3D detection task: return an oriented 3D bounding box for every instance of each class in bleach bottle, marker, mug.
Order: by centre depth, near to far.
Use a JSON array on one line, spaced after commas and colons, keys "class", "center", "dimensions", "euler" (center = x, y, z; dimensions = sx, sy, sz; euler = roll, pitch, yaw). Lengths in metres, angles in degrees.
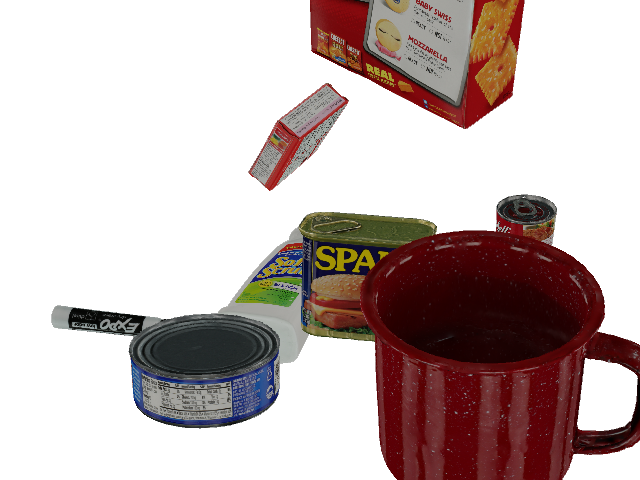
[{"class": "mug", "center": [0.075, 0.056, 0.427], "dimensions": [0.117, 0.081, 0.093], "euler": [7, 34, 16]}, {"class": "marker", "center": [-0.159, 0.068, 0.864], "dimensions": [0.121, 0.020, 0.020], "euler": [5, 1, 13]}, {"class": "bleach bottle", "center": [-0.037, 0.047, 1.276], "dimensions": [0.103, 0.068, 0.250], "euler": [5, 32, 15]}]

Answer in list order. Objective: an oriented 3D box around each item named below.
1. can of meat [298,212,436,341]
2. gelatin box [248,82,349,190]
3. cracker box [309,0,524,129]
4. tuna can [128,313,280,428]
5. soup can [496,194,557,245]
[{"class": "can of meat", "center": [0.034, 0.028, 0.812], "dimensions": [0.102, 0.084, 0.057], "euler": [5, 19, 9]}, {"class": "gelatin box", "center": [-0.020, -0.096, 0.974], "dimensions": [0.089, 0.030, 0.073], "euler": [-45, -7, -44]}, {"class": "cracker box", "center": [0.070, -0.212, 0.786], "dimensions": [0.164, 0.214, 0.072], "euler": [33, 52, 31]}, {"class": "tuna can", "center": [-0.065, 0.074, 0.611], "dimensions": [0.086, 0.034, 0.086], "euler": [-1, 19, 0]}, {"class": "soup can", "center": [0.237, 0.007, 1.240], "dimensions": [0.068, 0.102, 0.068], "euler": [-3, 30, 1]}]
